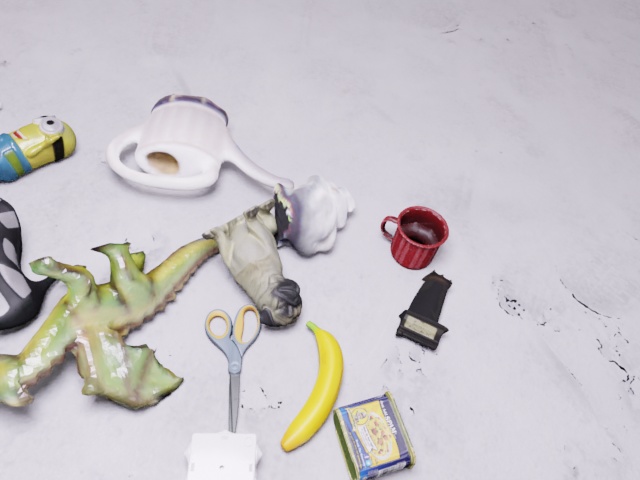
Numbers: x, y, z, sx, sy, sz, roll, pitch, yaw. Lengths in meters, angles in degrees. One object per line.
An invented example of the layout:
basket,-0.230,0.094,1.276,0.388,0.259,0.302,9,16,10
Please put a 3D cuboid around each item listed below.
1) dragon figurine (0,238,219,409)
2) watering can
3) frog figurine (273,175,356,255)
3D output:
dragon figurine,-0.278,0.123,0.757,0.413,0.120,0.245,-12,72,-35
watering can,-0.219,-0.175,0.983,0.347,0.101,0.230,5,50,-5
frog figurine,0.003,-0.046,0.916,0.160,0.122,0.138,-6,86,-25
